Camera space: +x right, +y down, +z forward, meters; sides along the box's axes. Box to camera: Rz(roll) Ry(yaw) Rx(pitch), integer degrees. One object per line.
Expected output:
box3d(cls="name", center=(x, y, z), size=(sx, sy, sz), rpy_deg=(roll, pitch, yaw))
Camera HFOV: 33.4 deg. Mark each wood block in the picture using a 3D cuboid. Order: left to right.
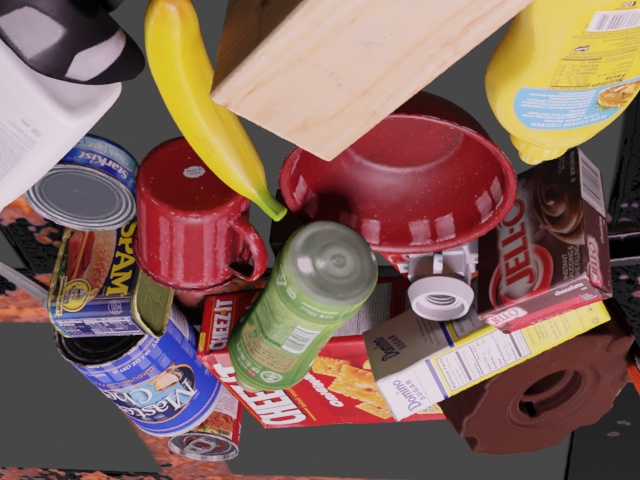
box3d(cls="wood block", center=(0.035, -0.142, 0.575), size=(0.090, 0.091, 0.207), rpy_deg=(25, 143, -26))

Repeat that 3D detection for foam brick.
box3d(cls="foam brick", center=(-0.005, 0.001, 0.836), size=(0.051, 0.053, 0.078), rpy_deg=(-1, 148, 10))

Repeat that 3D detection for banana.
box3d(cls="banana", center=(-0.072, -0.092, 0.684), size=(0.070, 0.037, 0.197), rpy_deg=(22, 154, 35))

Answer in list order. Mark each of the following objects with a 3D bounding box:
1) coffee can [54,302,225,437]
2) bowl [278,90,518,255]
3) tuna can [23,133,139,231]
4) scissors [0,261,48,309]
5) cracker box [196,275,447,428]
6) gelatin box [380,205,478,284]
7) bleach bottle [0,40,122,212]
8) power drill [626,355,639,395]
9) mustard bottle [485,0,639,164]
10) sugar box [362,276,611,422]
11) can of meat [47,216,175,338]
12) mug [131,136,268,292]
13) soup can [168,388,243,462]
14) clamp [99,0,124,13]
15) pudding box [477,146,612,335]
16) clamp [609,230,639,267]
box3d(cls="coffee can", center=(-0.160, 0.102, 0.966), size=(0.103, 0.102, 0.140), rpy_deg=(-7, 143, 19))
box3d(cls="bowl", center=(0.054, -0.055, 0.737), size=(0.162, 0.055, 0.162), rpy_deg=(4, 147, 3))
box3d(cls="tuna can", center=(-0.179, -0.044, 0.810), size=(0.086, 0.033, 0.086), rpy_deg=(4, 147, 3))
box3d(cls="scissors", center=(-0.256, 0.068, 1.011), size=(0.201, 0.016, 0.096), rpy_deg=(30, 139, -32))
box3d(cls="cracker box", center=(0.017, 0.110, 0.981), size=(0.214, 0.072, 0.164), rpy_deg=(-7, 144, 20))
box3d(cls="gelatin box", center=(0.085, -0.002, 0.837), size=(0.073, 0.030, 0.089), rpy_deg=(-14, 142, 28))
box3d(cls="bleach bottle", center=(-0.234, -0.076, 0.737), size=(0.102, 0.068, 0.251), rpy_deg=(51, 139, -10))
box3d(cls="power drill", center=(0.363, 0.105, 0.891), size=(0.188, 0.057, 0.184), rpy_deg=(-32, 137, 13))
box3d(cls="mustard bottle", center=(0.150, -0.108, 0.635), size=(0.096, 0.058, 0.192), rpy_deg=(-8, 149, -11))
box3d(cls="sugar box", center=(0.123, 0.067, 0.819), size=(0.176, 0.093, 0.048), rpy_deg=(-29, 109, 7))
box3d(cls="can of meat", center=(-0.165, 0.029, 0.860), size=(0.084, 0.102, 0.057), rpy_deg=(-4, 147, 18))
box3d(cls="mug", center=(-0.084, -0.015, 0.777), size=(0.117, 0.093, 0.081), rpy_deg=(39, 148, 22))
box3d(cls="soup can", center=(-0.108, 0.157, 1.044), size=(0.068, 0.102, 0.068), rpy_deg=(4, 147, 2))
box3d(cls="clamp", center=(-0.075, -0.186, 0.572), size=(0.210, 0.036, 0.164), rpy_deg=(1, 149, 14))
box3d(cls="pudding box", center=(0.156, 0.001, 0.754), size=(0.090, 0.113, 0.039), rpy_deg=(-26, 133, 38))
box3d(cls="clamp", center=(0.282, 0.000, 0.801), size=(0.171, 0.039, 0.120), rpy_deg=(20, 146, -20))
